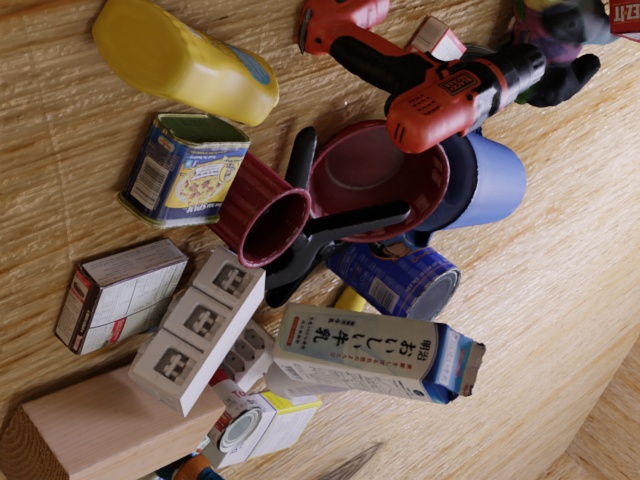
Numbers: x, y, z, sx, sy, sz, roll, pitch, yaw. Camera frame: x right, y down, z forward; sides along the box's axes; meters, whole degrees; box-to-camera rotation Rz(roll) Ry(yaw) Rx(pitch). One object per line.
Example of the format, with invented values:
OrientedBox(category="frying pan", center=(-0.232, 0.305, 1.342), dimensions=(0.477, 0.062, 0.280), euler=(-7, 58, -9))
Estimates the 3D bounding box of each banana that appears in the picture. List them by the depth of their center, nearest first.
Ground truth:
OrientedBox(category="banana", center=(0.027, 0.118, 1.448), dimensions=(0.069, 0.037, 0.198), euler=(-50, 165, -49))

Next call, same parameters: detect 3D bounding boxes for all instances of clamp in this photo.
OrientedBox(category="clamp", center=(-0.030, -0.018, 1.109), dimensions=(0.210, 0.036, 0.164), euler=(-36, 128, 14))
OrientedBox(category="clamp", center=(-0.008, 0.001, 1.216), dimensions=(0.171, 0.039, 0.120), euler=(-43, 160, -6))

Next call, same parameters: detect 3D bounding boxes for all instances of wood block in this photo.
OrientedBox(category="wood block", center=(-0.210, 0.193, 1.081), dimensions=(0.205, 0.091, 0.090), euler=(-18, 150, -49))

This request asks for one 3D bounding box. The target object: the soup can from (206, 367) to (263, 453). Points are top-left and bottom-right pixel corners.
OrientedBox(category="soup can", center=(-0.122, 0.183, 1.207), dimensions=(0.068, 0.102, 0.068), euler=(-37, 152, -24))

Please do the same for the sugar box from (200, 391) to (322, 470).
OrientedBox(category="sugar box", center=(-0.079, 0.250, 1.445), dimensions=(0.175, 0.048, 0.093), euler=(4, 123, -56))

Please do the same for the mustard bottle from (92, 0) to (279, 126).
OrientedBox(category="mustard bottle", center=(-0.086, -0.130, 0.833), dimensions=(0.058, 0.096, 0.191), euler=(-57, 155, 12))

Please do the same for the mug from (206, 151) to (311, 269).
OrientedBox(category="mug", center=(-0.067, -0.028, 1.025), dimensions=(0.093, 0.082, 0.117), euler=(-43, 154, -13))

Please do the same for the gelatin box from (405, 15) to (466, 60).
OrientedBox(category="gelatin box", center=(0.113, -0.190, 1.157), dimensions=(0.089, 0.030, 0.073), euler=(-53, 156, 7))

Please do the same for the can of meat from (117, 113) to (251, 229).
OrientedBox(category="can of meat", center=(-0.116, -0.061, 0.928), dimensions=(0.101, 0.057, 0.084), euler=(-9, 131, -56))

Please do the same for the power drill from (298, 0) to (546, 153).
OrientedBox(category="power drill", center=(0.087, -0.168, 0.956), dimensions=(0.184, 0.188, 0.057), euler=(-30, 147, -33))

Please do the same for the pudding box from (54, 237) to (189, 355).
OrientedBox(category="pudding box", center=(-0.184, 0.052, 0.997), dimensions=(0.113, 0.039, 0.090), euler=(-22, 145, -50))

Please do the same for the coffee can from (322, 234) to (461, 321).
OrientedBox(category="coffee can", center=(0.086, 0.033, 1.294), dimensions=(0.102, 0.140, 0.103), euler=(-38, 153, -24))

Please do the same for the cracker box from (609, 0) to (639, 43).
OrientedBox(category="cracker box", center=(0.382, -0.337, 1.222), dimensions=(0.163, 0.072, 0.214), euler=(-6, 95, -56))

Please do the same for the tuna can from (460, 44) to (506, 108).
OrientedBox(category="tuna can", center=(0.184, -0.185, 1.213), dimensions=(0.085, 0.086, 0.034), euler=(-24, 147, -43))

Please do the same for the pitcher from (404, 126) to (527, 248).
OrientedBox(category="pitcher", center=(0.169, -0.085, 1.300), dimensions=(0.149, 0.145, 0.242), euler=(-43, 163, 21))

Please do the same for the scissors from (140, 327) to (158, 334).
OrientedBox(category="scissors", center=(-0.139, 0.074, 1.130), dimensions=(0.096, 0.016, 0.201), euler=(-53, 155, 4))

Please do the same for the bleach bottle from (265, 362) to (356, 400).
OrientedBox(category="bleach bottle", center=(0.063, 0.156, 1.332), dimensions=(0.102, 0.251, 0.068), euler=(36, 50, -66))

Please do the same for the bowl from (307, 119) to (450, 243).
OrientedBox(category="bowl", center=(0.054, -0.074, 1.144), dimensions=(0.162, 0.055, 0.162), euler=(-7, 132, -8))
